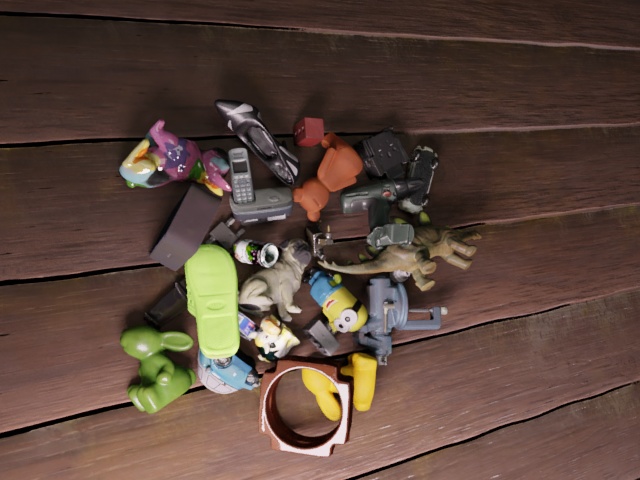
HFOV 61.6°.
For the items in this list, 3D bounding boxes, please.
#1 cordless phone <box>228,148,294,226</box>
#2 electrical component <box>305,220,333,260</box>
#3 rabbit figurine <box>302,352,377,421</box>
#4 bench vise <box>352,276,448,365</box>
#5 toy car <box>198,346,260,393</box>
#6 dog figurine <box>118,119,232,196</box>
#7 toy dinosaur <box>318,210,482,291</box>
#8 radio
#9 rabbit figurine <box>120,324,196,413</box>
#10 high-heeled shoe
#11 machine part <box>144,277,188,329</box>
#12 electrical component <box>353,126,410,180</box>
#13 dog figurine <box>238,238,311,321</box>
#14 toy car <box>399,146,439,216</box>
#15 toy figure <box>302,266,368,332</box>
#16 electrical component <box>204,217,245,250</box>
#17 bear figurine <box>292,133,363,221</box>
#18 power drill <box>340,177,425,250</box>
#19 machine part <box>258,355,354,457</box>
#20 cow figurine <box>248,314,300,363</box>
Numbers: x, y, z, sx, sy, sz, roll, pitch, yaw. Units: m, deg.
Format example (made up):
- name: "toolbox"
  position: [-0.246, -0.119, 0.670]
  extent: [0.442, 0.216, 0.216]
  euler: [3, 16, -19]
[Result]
- name: "cordless phone"
  position: [-0.144, -0.133, 1.264]
  extent: [0.147, 0.088, 0.184]
  euler: [-8, 77, -8]
- name: "electrical component"
  position: [-0.003, -0.004, 1.307]
  extent: [0.045, 0.102, 0.078]
  euler: [-13, 109, -19]
- name: "rabbit figurine"
  position: [0.039, 0.337, 1.277]
  extent: [0.173, 0.122, 0.162]
  euler: [11, 87, -8]
- name: "bench vise"
  position: [0.206, 0.201, 1.346]
  extent: [0.241, 0.129, 0.223]
  euler: [1, 72, -12]
- name: "toy car"
  position: [-0.212, 0.278, 1.174]
  extent: [0.103, 0.109, 0.161]
  euler: [-44, 113, 0]
- name: "dog figurine"
  position: [-0.306, -0.153, 1.190]
  extent: [0.219, 0.108, 0.191]
  euler: [37, 68, -17]
- name: "toy dinosaur"
  position: [0.228, 0.029, 1.356]
  extent: [0.471, 0.105, 0.199]
  euler: [-16, 46, -29]
- name: "radio"
  position: [-0.282, -0.023, 1.113]
  extent: [0.073, 0.229, 0.131]
  euler: [30, 67, -18]
- name: "rabbit figurine"
  position: [-0.335, 0.245, 1.104]
  extent: [0.159, 0.121, 0.170]
  euler: [-28, 94, -26]
- name: "high-heeled shoe"
  position: [-0.147, -0.222, 1.258]
  extent: [0.248, 0.086, 0.145]
  euler: [24, 44, -37]
- name: "machine part"
  position: [-0.317, 0.141, 1.172]
  extent: [0.139, 0.039, 0.084]
  euler: [-37, 102, -30]
- name: "electrical component"
  position: [0.170, -0.222, 1.435]
  extent: [0.115, 0.058, 0.134]
  euler: [-31, 94, -23]
- name: "dog figurine"
  position: [-0.112, 0.076, 1.253]
  extent: [0.172, 0.121, 0.190]
  euler: [18, 61, -25]
- name: "toy car"
  position: [0.270, -0.165, 1.472]
  extent: [0.073, 0.056, 0.201]
  euler: [21, 73, -13]
- name: "toy figure"
  position: [0.039, 0.139, 1.288]
  extent: [0.089, 0.082, 0.180]
  euler: [-29, 68, -33]
- name: "electrical component"
  position: [-0.222, -0.007, 1.248]
  extent: [0.063, 0.021, 0.094]
  euler: [48, 66, -11]
- name: "bear figurine"
  position: [0.011, -0.153, 1.337]
  extent: [0.196, 0.132, 0.120]
  euler: [-44, 122, 2]
- name: "power drill"
  position: [0.173, -0.078, 1.338]
  extent: [0.232, 0.085, 0.207]
  euler: [-8, 50, -4]
- name: "machine part"
  position: [-0.028, 0.363, 1.191]
  extent: [0.201, 0.087, 0.201]
  euler: [3, 89, 11]
- name: "cow figurine"
  position: [-0.112, 0.221, 1.190]
  extent: [0.098, 0.167, 0.068]
  euler: [-45, 65, -6]
